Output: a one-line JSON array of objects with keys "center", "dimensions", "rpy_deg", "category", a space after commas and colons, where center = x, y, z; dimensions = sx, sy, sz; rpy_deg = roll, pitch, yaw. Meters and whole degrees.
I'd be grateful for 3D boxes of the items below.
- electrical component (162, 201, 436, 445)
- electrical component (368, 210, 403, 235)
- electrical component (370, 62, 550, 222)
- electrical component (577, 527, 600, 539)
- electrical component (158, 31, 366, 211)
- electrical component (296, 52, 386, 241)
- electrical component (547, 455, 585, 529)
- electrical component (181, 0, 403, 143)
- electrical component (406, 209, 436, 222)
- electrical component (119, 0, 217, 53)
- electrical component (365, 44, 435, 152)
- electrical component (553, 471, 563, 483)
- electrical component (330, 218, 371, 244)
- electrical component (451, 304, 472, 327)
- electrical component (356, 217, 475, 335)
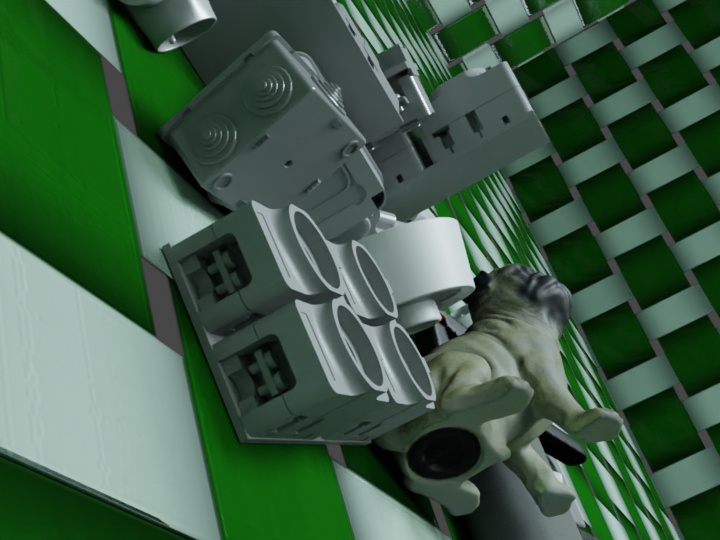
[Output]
[{"center": [-0.021, 0.035, 0.594], "dimensions": [0.105, 0.060, 0.186], "rpy_deg": [65, 13, 16], "category": "electrical component"}, {"center": [0.025, -0.016, 0.874], "dimensions": [0.055, 0.066, 0.048], "rpy_deg": [14, 37, -26], "category": "electrical component"}, {"center": [0.060, -0.101, 0.921], "dimensions": [0.060, 0.186, 0.105], "rpy_deg": [64, 12, 12], "category": "electrical component"}, {"center": [0.181, 0.244, 0.863], "dimensions": [0.089, 0.055, 0.050], "rpy_deg": [24, -13, 37], "category": "electrical component"}, {"center": [-0.053, -0.077, 0.626], "dimensions": [0.048, 0.100, 0.100], "rpy_deg": [53, 8, 25], "category": "electrical component"}, {"center": [-0.041, -0.078, 0.712], "dimensions": [0.113, 0.078, 0.057], "rpy_deg": [58, 6, -18], "category": "electrical component"}, {"center": [0.160, 0.203, 0.990], "dimensions": [0.076, 0.047, 0.083], "rpy_deg": [35, 29, -54], "category": "electrical component"}, {"center": [-0.062, -0.164, 0.760], "dimensions": [0.186, 0.105, 0.060], "rpy_deg": [58, 13, -18], "category": "electrical component"}, {"center": [0.062, -0.033, 1.117], "dimensions": [0.077, 0.044, 0.079], "rpy_deg": [42, 23, -57], "category": "electrical component"}, {"center": [-0.130, -0.179, 0.657], "dimensions": [0.077, 0.044, 0.079], "rpy_deg": [61, 12, -3], "category": "electrical component"}, {"center": [-0.007, -0.121, 0.850], "dimensions": [0.063, 0.121, 0.078], "rpy_deg": [63, 12, -4], "category": "electrical component"}, {"center": [0.138, 0.189, 0.854], "dimensions": [0.043, 0.043, 0.062], "rpy_deg": [36, 58, -64], "category": "electrical component"}, {"center": [-0.021, -0.048, 0.813], "dimensions": [0.045, 0.045, 0.055], "rpy_deg": [43, 22, -55], "category": "electrical component"}, {"center": [0.129, 0.078, 1.145], "dimensions": [0.081, 0.043, 0.043], "rpy_deg": [59, 12, -9], "category": "electrical component"}, {"center": [0.027, 0.013, 0.739], "dimensions": [0.060, 0.108, 0.108], "rpy_deg": [70, 14, 12], "category": "electrical component"}]
